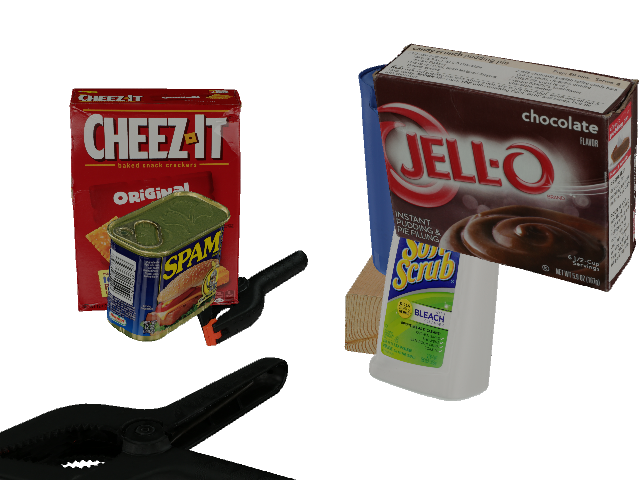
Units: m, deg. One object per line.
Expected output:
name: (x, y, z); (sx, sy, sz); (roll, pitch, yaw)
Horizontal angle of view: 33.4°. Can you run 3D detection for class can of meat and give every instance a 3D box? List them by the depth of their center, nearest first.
can of meat: (-0.121, 0.020, 0.836); (0.057, 0.084, 0.101); (25, 33, 24)

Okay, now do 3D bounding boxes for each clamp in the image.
clamp: (-0.093, 0.114, 0.592); (0.209, 0.036, 0.164); (-1, 22, -10)
clamp: (-0.086, 0.059, 1.253); (0.120, 0.039, 0.171); (-5, 37, 18)

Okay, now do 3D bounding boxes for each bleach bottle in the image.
bleach bottle: (0.098, -0.003, 0.871); (0.103, 0.251, 0.067); (13, 15, 41)

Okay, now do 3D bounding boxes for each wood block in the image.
wood block: (0.104, 0.084, 1.555); (0.091, 0.090, 0.205); (6, 21, 14)

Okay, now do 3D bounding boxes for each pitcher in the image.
pitcher: (0.119, -0.084, 1.244); (0.149, 0.243, 0.145); (-5, 23, -7)

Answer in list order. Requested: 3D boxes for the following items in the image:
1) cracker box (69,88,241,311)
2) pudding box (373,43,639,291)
cracker box: (-0.162, -0.039, 1.060); (0.164, 0.214, 0.072); (-1, 21, -10)
pudding box: (0.083, -0.034, 0.476); (0.114, 0.090, 0.039); (14, 44, 31)
